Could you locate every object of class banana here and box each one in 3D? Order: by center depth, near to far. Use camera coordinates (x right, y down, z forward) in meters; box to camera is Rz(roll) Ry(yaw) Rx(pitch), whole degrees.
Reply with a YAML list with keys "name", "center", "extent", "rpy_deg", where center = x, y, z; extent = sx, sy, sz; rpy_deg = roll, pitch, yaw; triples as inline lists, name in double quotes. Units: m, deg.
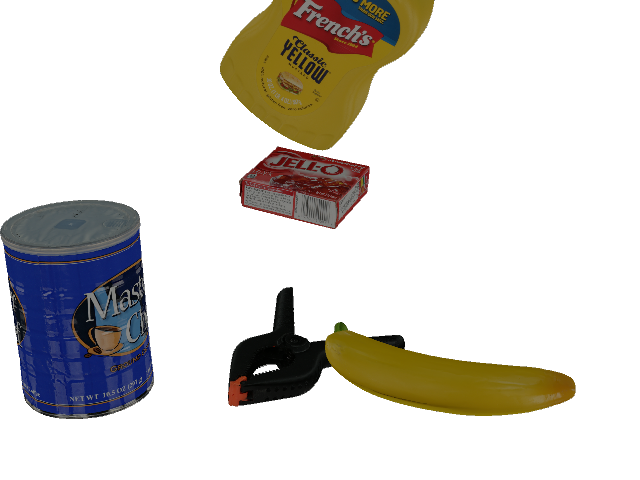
- name: "banana"
  center: [0.075, 0.091, 0.752]
  extent: [0.198, 0.037, 0.069]
  rpy_deg: [13, 36, 32]

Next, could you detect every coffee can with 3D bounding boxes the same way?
- name: "coffee can"
  center: [-0.185, 0.051, 0.823]
  extent: [0.103, 0.140, 0.103]
  rpy_deg: [-1, 21, 0]

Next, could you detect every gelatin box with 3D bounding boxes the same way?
- name: "gelatin box"
  center: [-0.013, -0.046, 0.896]
  extent: [0.089, 0.030, 0.073]
  rpy_deg: [14, 31, 19]

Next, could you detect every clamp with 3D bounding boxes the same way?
- name: "clamp"
  center: [-0.018, 0.120, 1.119]
  extent: [0.165, 0.036, 0.209]
  rpy_deg: [18, 29, 23]

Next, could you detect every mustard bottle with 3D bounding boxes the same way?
- name: "mustard bottle"
  center: [0.015, -0.144, 0.664]
  extent: [0.192, 0.096, 0.058]
  rpy_deg: [-49, 3, 45]
